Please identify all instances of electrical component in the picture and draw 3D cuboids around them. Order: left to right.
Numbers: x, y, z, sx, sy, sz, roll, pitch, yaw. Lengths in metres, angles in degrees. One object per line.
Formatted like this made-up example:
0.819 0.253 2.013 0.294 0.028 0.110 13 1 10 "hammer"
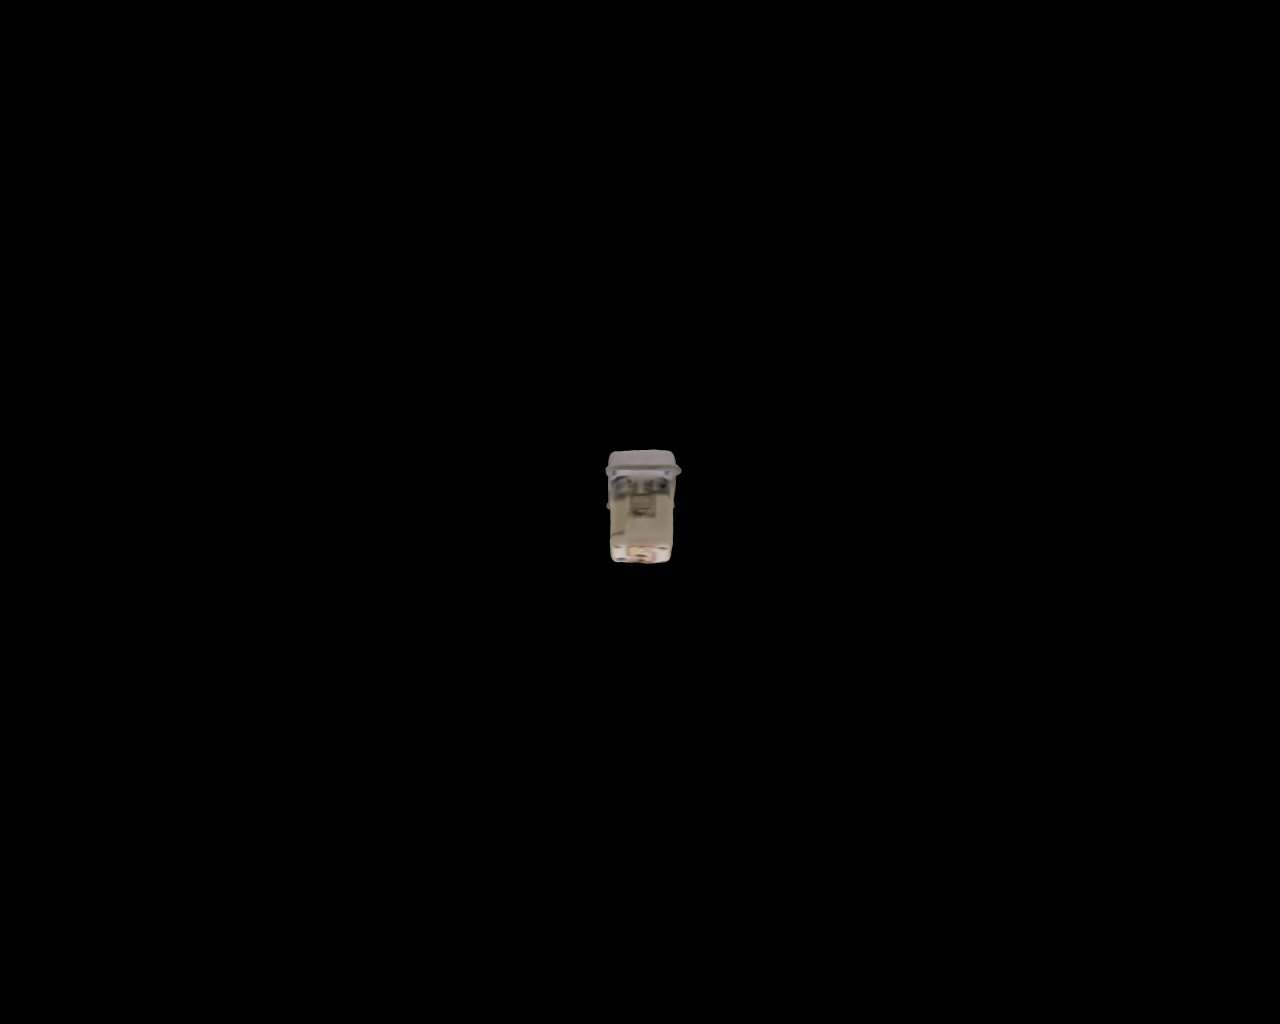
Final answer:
0.001 -0.003 0.650 0.042 0.064 0.081 0 -17 0 "electrical component"
